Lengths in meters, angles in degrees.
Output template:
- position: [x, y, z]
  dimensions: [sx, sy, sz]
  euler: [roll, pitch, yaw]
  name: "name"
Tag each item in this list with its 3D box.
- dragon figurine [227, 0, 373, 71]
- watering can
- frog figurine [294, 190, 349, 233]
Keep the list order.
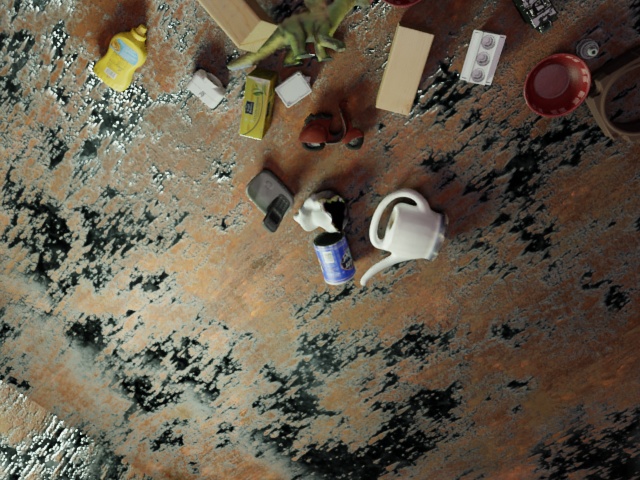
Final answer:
- position: [-0.055, -0.568, 1.296]
  dimensions: [0.410, 0.123, 0.241]
  euler: [-4, 100, 8]
  name: "dragon figurine"
- position: [0.252, 0.009, 1.539]
  dimensions: [0.224, 0.106, 0.341]
  euler: [13, 118, -1]
  name: "watering can"
- position: [0.005, -0.078, 1.545]
  dimensions: [0.136, 0.125, 0.158]
  euler: [40, 153, -23]
  name: "frog figurine"
